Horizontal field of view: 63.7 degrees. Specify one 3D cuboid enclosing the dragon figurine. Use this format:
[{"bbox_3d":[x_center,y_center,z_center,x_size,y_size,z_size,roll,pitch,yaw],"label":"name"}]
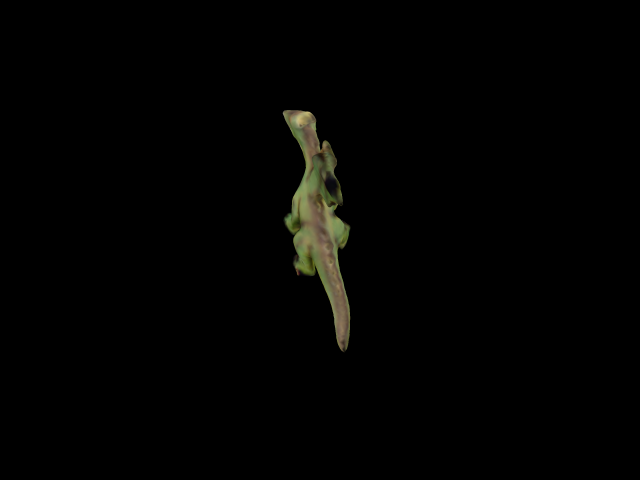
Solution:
[{"bbox_3d":[0.003,-0.043,0.850,0.122,0.418,0.238,-13,-27,-6],"label":"dragon figurine"}]
